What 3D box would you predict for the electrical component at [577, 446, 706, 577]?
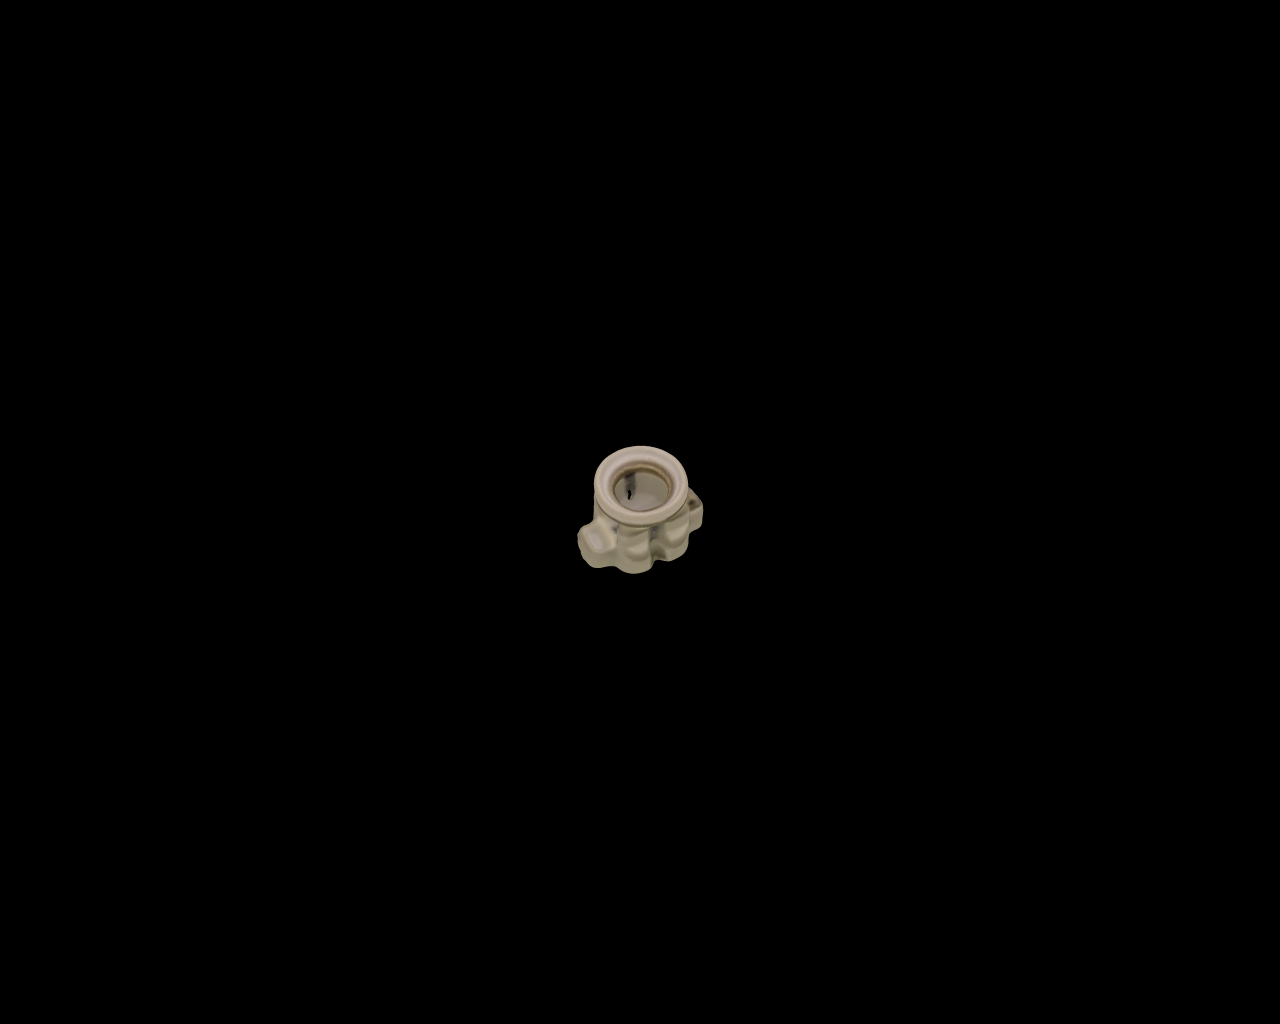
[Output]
[{"bbox_3d":[0.001,-0.003,0.650,0.078,0.058,0.056,-21,-34,-15],"label":"electrical component"}]
